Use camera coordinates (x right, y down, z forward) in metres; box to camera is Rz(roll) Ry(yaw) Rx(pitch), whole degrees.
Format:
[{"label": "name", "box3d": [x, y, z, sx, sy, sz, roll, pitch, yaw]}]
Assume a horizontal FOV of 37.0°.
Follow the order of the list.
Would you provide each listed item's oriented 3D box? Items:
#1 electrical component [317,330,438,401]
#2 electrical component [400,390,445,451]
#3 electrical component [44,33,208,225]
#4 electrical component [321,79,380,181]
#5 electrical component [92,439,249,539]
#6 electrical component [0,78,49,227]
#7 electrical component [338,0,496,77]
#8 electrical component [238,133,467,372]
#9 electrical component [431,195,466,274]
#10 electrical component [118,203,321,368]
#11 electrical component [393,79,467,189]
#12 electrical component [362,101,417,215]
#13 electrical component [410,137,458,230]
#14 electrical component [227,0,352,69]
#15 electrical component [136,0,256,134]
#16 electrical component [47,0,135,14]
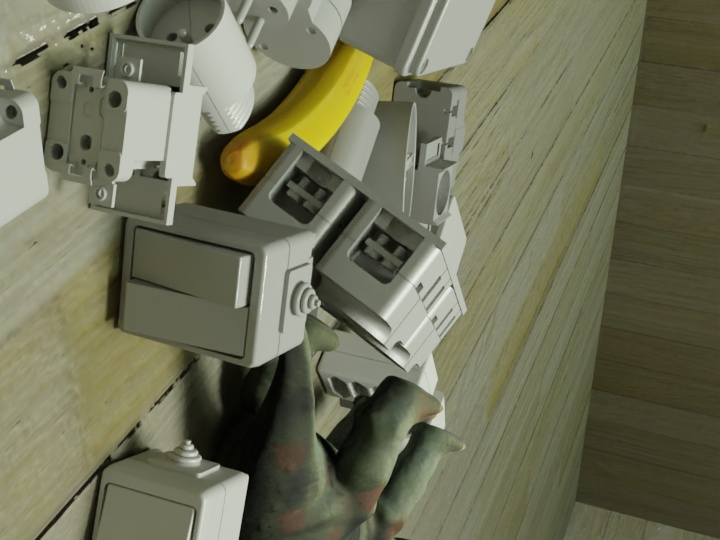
[{"label": "electrical component", "box3d": [0.021, 0.066, 0.853, 0.047, 0.083, 0.075, 73, 34, -56]}, {"label": "electrical component", "box3d": [0.046, 0.158, 1.040, 0.055, 0.050, 0.089, 84, 25, -44]}, {"label": "electrical component", "box3d": [-0.103, -0.062, 0.471, 0.064, 0.042, 0.081, -14, 113, -68]}, {"label": "electrical component", "box3d": [-0.010, -0.095, 0.727, 0.043, 0.043, 0.081, 63, 41, -62]}, {"label": "electrical component", "box3d": [-0.102, 0.137, 0.563, 0.061, 0.062, 0.096, -5, 105, -72]}, {"label": "electrical component", "box3d": [-0.142, -0.035, 0.371, 0.063, 0.042, 0.081, -52, 149, -57]}, {"label": "electrical component", "box3d": [0.047, -0.180, 0.651, 0.109, 0.056, 0.108, -34, 151, -63]}, {"label": "electrical component", "box3d": [0.000, 0.000, 0.657, 0.060, 0.105, 0.186, -52, 165, -5]}, {"label": "electrical component", "box3d": [0.056, -0.013, 0.967, 0.099, 0.048, 0.099, 64, 42, -62]}, {"label": "electrical component", "box3d": [-0.067, 0.008, 0.533, 0.061, 0.096, 0.061, -24, 124, -64]}, {"label": "electrical component", "box3d": [0.056, -0.112, 0.903, 0.056, 0.050, 0.089, -30, 129, -66]}, {"label": "electrical component", "box3d": [0.018, -0.076, 0.789, 0.099, 0.064, 0.099, 11, 90, -72]}, {"label": "electrical component", "box3d": [0.041, -0.067, 0.863, 0.042, 0.064, 0.081, -32, 131, -65]}, {"label": "electrical component", "box3d": [-0.049, -0.150, 0.562, 0.138, 0.052, 0.073, 69, 37, -59]}, {"label": "electrical component", "box3d": [-0.075, -0.101, 0.529, 0.081, 0.043, 0.043, 65, 41, -62]}, {"label": "electrical component", "box3d": [-0.087, -0.153, 0.445, 0.073, 0.052, 0.138, 76, 30, -53]}]
